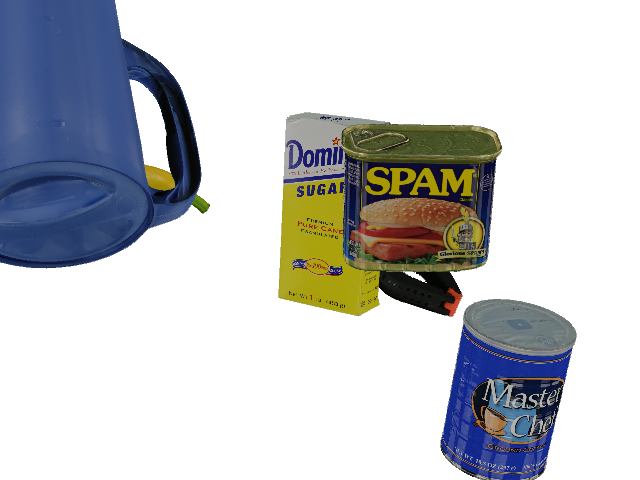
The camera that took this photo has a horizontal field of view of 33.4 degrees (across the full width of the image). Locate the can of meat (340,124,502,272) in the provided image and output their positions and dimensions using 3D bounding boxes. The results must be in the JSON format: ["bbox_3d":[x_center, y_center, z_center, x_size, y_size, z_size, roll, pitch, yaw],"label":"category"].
[{"bbox_3d":[0.063,-0.027,0.699,0.102,0.084,0.057,1,25,1],"label":"can of meat"}]

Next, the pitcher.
[{"bbox_3d":[-0.188,-0.111,0.774,0.145,0.243,0.149,-21,-31,17],"label":"pitcher"}]

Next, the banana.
[{"bbox_3d":[-0.202,-0.033,1.007,0.198,0.069,0.037,-13,19,27],"label":"banana"}]

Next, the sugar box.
[{"bbox_3d":[0.011,-0.026,0.989,0.093,0.176,0.048,10,18,30],"label":"sugar box"}]

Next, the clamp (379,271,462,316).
[{"bbox_3d":[0.071,0.021,1.246,0.164,0.036,0.210,-21,51,-38],"label":"clamp"}]

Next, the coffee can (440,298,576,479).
[{"bbox_3d":[0.173,0.139,0.995,0.103,0.140,0.103,6,21,-3],"label":"coffee can"}]
